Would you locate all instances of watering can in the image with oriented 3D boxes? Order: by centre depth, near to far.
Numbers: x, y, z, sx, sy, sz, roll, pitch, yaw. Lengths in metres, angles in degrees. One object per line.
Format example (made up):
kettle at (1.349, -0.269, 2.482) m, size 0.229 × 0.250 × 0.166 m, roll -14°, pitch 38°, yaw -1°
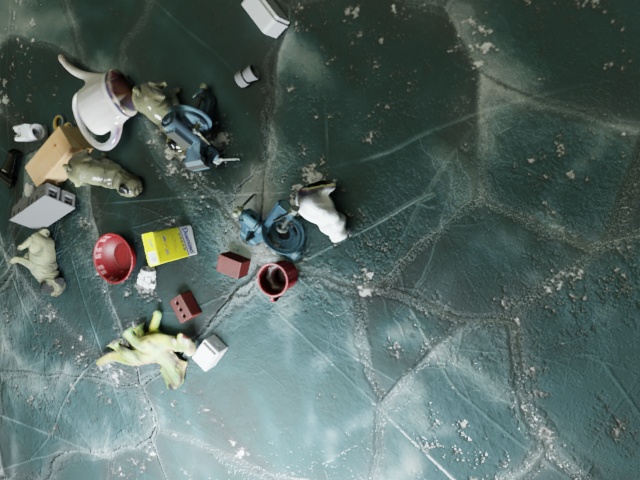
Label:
watering can at (-0.681, -0.451, 1.575) m, size 0.222 × 0.104 × 0.348 m, roll -23°, pitch 88°, yaw 22°

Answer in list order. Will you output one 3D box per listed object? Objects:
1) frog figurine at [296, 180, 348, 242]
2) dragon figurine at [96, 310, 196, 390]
frog figurine at (0.004, -0.067, 1.332) m, size 0.137 × 0.124 × 0.158 m, roll 7°, pitch 111°, yaw 55°
dragon figurine at (-0.527, 0.375, 1.608) m, size 0.404 × 0.124 × 0.243 m, roll -40°, pitch 89°, yaw 30°
